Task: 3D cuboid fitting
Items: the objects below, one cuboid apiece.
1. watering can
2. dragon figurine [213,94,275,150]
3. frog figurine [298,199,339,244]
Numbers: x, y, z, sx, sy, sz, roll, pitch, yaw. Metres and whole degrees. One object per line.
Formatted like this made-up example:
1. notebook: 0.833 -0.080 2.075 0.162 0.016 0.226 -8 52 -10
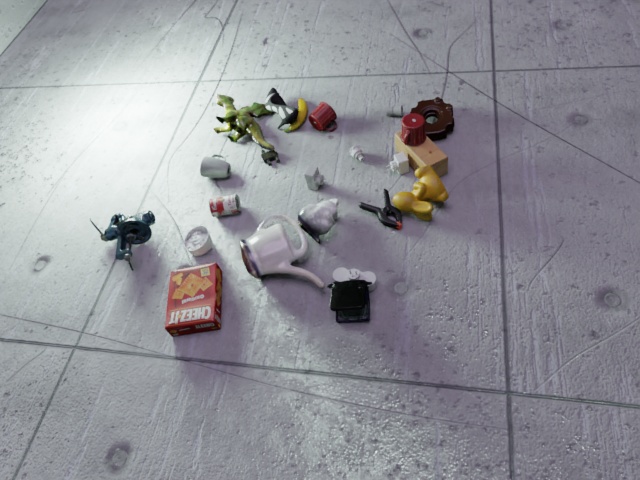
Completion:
1. watering can: -0.135 0.057 1.685 0.225 0.101 0.355 -25 53 -5
2. dragon figurine: -0.293 -0.508 2.152 0.413 0.119 0.247 29 56 19
3. frog figurine: 0.005 -0.088 1.758 0.160 0.120 0.139 -46 38 -7
